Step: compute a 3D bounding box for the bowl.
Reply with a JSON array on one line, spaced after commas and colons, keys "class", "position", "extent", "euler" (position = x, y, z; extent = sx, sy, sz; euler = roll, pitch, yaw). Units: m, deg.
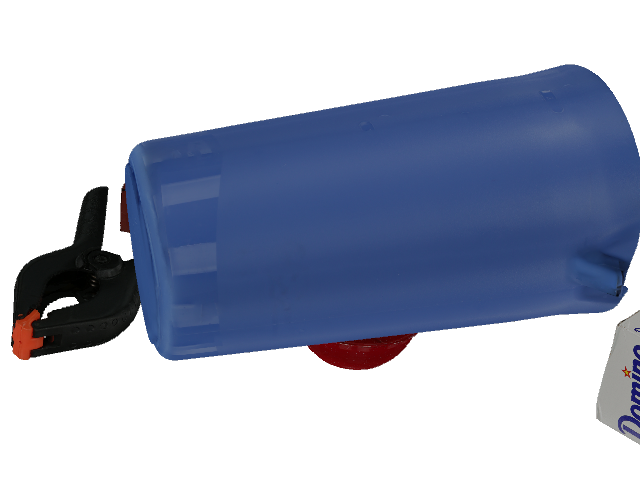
[{"class": "bowl", "position": [0.040, 0.106, 1.259], "extent": [0.162, 0.055, 0.162], "euler": [4, 24, -2]}]

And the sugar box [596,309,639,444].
[{"class": "sugar box", "position": [0.293, 0.131, 0.786], "extent": [0.176, 0.093, 0.048], "euler": [27, 35, 36]}]

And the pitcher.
[{"class": "pitcher", "position": [0.025, -0.016, 0.552], "extent": [0.242, 0.145, 0.149], "euler": [-8, -8, -13]}]

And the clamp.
[{"class": "clamp", "position": [-0.152, 0.018, 0.711], "extent": [0.120, 0.039, 0.171], "euler": [26, 33, 25]}]

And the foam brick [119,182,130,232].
[{"class": "foam brick", "position": [-0.160, -0.038, 1.091], "extent": [0.078, 0.051, 0.053], "euler": [9, 31, 3]}]
